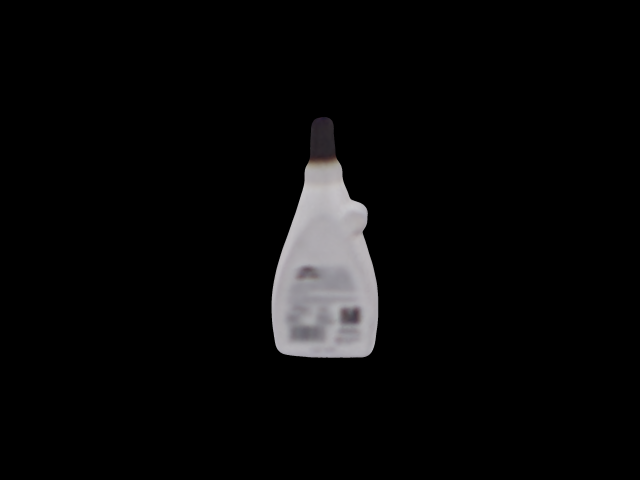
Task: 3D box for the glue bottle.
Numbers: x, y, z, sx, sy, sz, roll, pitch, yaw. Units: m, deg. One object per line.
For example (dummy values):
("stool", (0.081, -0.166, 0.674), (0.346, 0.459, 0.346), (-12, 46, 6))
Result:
("glue bottle", (0.004, 0.001, 0.400), (0.078, 0.173, 0.037), (1, 23, 4))
